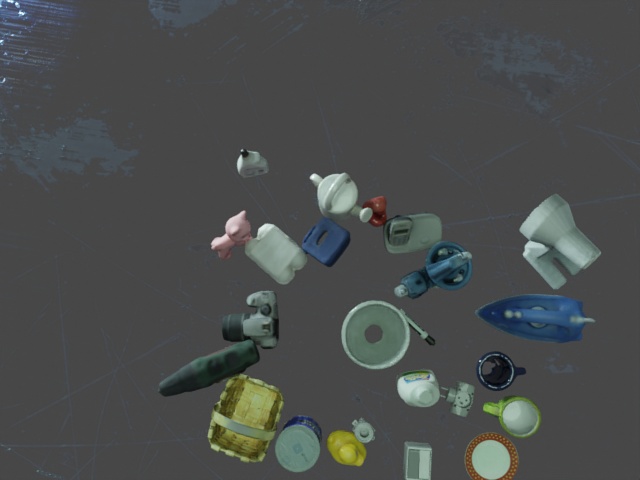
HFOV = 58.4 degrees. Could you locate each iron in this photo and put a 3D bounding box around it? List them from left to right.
[{"bbox_3d":[0.516,0.186,1.378,0.258,0.141,0.119,3,82,2],"label":"iron"}]

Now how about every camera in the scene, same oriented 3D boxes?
[{"bbox_3d":[-0.173,0.200,1.418,0.136,0.101,0.143,-3,82,2],"label":"camera"}]

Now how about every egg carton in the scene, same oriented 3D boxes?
[{"bbox_3d":[-0.111,0.035,1.454,0.150,0.069,0.107,40,85,6],"label":"egg carton"}]

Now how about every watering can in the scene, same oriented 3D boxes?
[{"bbox_3d":[0.051,-0.108,1.405,0.172,0.194,0.101,15,83,4],"label":"watering can"}]

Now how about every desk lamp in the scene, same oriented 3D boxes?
[{"bbox_3d":[0.566,0.005,1.364,0.118,0.213,0.203,-40,83,-3],"label":"desk lamp"}]

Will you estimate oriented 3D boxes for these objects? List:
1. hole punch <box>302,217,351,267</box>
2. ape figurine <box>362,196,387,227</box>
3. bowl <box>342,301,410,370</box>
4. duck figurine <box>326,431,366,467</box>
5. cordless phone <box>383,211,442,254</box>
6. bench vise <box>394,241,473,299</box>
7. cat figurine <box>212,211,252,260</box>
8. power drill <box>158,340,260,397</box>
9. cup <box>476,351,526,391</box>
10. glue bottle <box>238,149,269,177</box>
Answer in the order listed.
[{"bbox_3d":[0.013,0.005,1.444,0.101,0.091,0.109,35,85,6],"label":"hole punch"},{"bbox_3d":[0.145,-0.078,1.450,0.076,0.092,0.078,30,84,6],"label":"ape figurine"},{"bbox_3d":[0.137,0.234,1.417,0.167,0.075,0.167,0,82,2],"label":"bowl"},{"bbox_3d":[0.063,0.507,1.377,0.104,0.086,0.077,33,85,6],"label":"duck figurine"},{"bbox_3d":[0.229,-0.026,1.393,0.147,0.185,0.094,-11,82,1],"label":"cordless phone"},{"bbox_3d":[0.284,0.086,1.359,0.121,0.220,0.207,44,86,7],"label":"bench vise"},{"bbox_3d":[-0.220,-0.012,1.440,0.128,0.118,0.067,-39,83,-3],"label":"cat figurine"},{"bbox_3d":[-0.247,0.303,1.353,0.229,0.208,0.075,-25,82,-1],"label":"power drill"},{"bbox_3d":[0.429,0.314,1.387,0.117,0.095,0.092,-1,82,2],"label":"cup"},{"bbox_3d":[-0.176,-0.198,1.435,0.078,0.173,0.037,-10,82,1],"label":"glue bottle"}]
